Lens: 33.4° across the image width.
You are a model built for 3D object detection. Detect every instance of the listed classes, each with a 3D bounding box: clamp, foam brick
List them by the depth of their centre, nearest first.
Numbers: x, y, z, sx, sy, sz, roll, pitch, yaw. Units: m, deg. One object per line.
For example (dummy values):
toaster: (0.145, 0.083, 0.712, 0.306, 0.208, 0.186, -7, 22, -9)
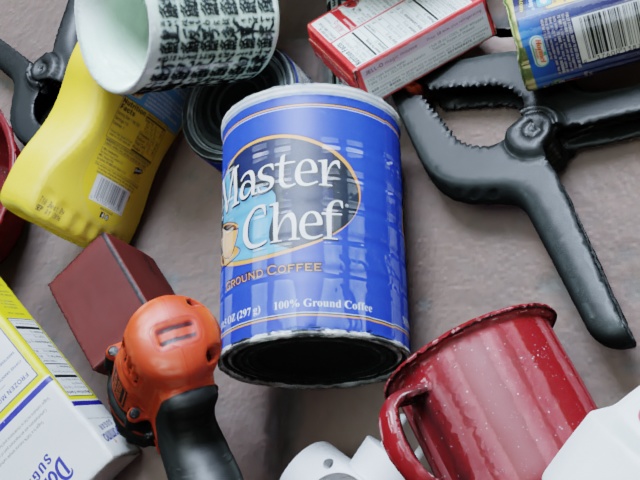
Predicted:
clamp: (0.117, -0.041, 0.565, 0.210, 0.036, 0.164, 20, 73, 36)
foam brick: (-0.121, 0.044, 0.661, 0.051, 0.053, 0.078, -43, 55, 8)
clamp: (-0.204, -0.119, 0.783, 0.120, 0.039, 0.171, -20, 62, 23)

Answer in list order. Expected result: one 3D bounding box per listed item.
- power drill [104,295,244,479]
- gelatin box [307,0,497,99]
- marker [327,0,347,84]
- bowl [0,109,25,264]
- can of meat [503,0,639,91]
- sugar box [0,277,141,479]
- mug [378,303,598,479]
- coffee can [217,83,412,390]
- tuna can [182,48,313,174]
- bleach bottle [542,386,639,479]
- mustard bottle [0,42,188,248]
power drill: (-0.063, 0.136, 0.550, 0.057, 0.185, 0.188, -18, 73, -19)
gelatin box: (0.046, -0.122, 0.623, 0.089, 0.030, 0.073, -31, 39, -4)
marker: (0.016, -0.109, 0.665, 0.020, 0.020, 0.121, -14, 64, 24)
bowl: (-0.263, -0.022, 0.767, 0.162, 0.055, 0.162, -11, 65, 26)
can of meat: (0.140, -0.130, 0.558, 0.084, 0.057, 0.102, -14, 42, 16)
sugar box: (-0.201, 0.098, 0.661, 0.093, 0.048, 0.176, -44, 76, 8)
mug: (0.079, 0.089, 0.495, 0.093, 0.117, 0.081, -50, 54, 40)
coffee can: (-0.004, 0.001, 0.581, 0.103, 0.102, 0.140, -12, 65, 25)
tuna can: (-0.045, -0.082, 0.680, 0.086, 0.033, 0.086, -11, 65, 26)
bleach bottle: (0.185, 0.073, 0.399, 0.251, 0.068, 0.103, -34, 51, 11)
mustard bottle: (-0.127, -0.089, 0.692, 0.058, 0.096, 0.191, 19, 81, 35)
